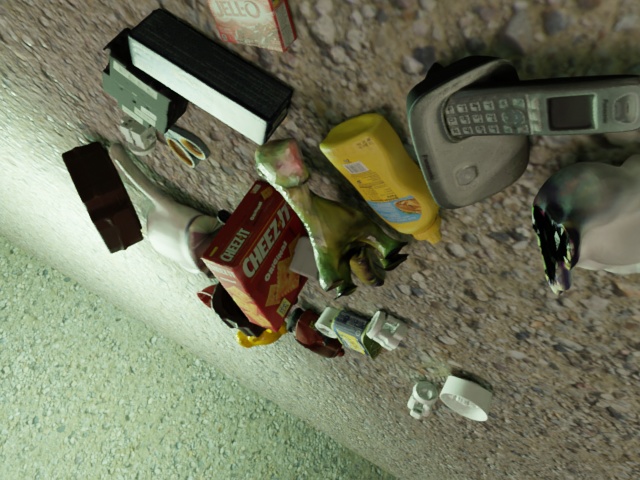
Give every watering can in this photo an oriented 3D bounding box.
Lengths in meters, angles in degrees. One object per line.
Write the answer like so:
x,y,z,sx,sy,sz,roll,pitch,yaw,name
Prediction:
-0.304,-0.040,1.075,0.225,0.106,0.340,17,142,34,watering can

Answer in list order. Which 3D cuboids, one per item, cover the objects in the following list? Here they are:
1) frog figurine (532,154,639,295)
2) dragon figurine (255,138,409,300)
0.282,-0.018,0.462,0.159,0.126,0.134,-13,130,7,frog figurine
0.002,-0.037,0.733,0.245,0.122,0.406,51,178,14,dragon figurine
